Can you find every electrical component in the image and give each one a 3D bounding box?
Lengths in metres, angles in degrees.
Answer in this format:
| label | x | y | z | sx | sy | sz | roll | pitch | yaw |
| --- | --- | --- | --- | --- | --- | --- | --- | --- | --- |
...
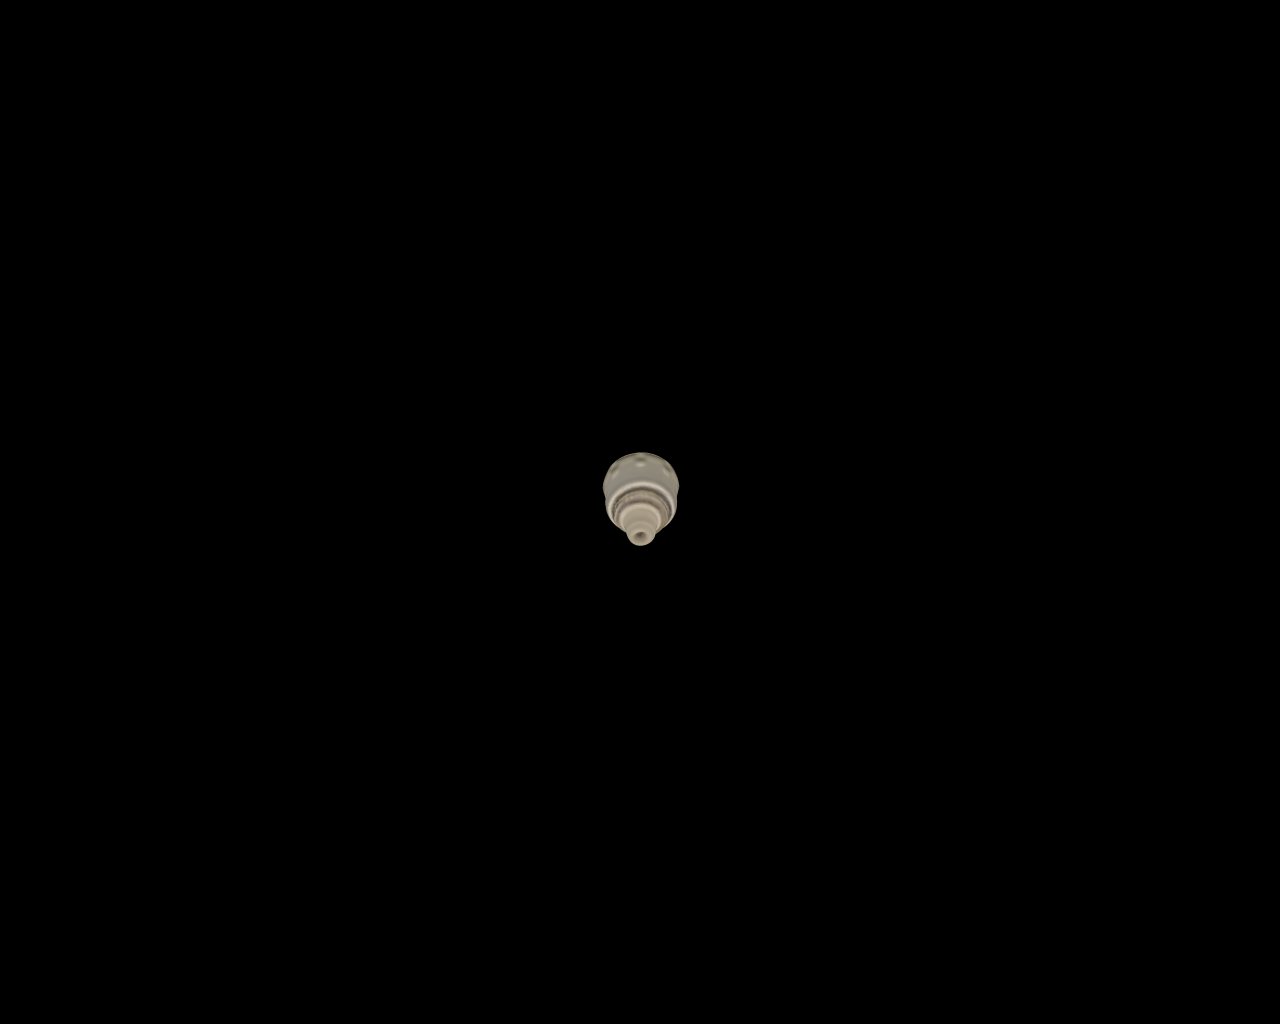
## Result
| label | x | y | z | sx | sy | sz | roll | pitch | yaw |
| --- | --- | --- | --- | --- | --- | --- | --- | --- | --- |
| electrical component | 0.001 | -0.003 | 0.650 | 0.048 | 0.048 | 0.062 | 0 | 36 | 0 |
